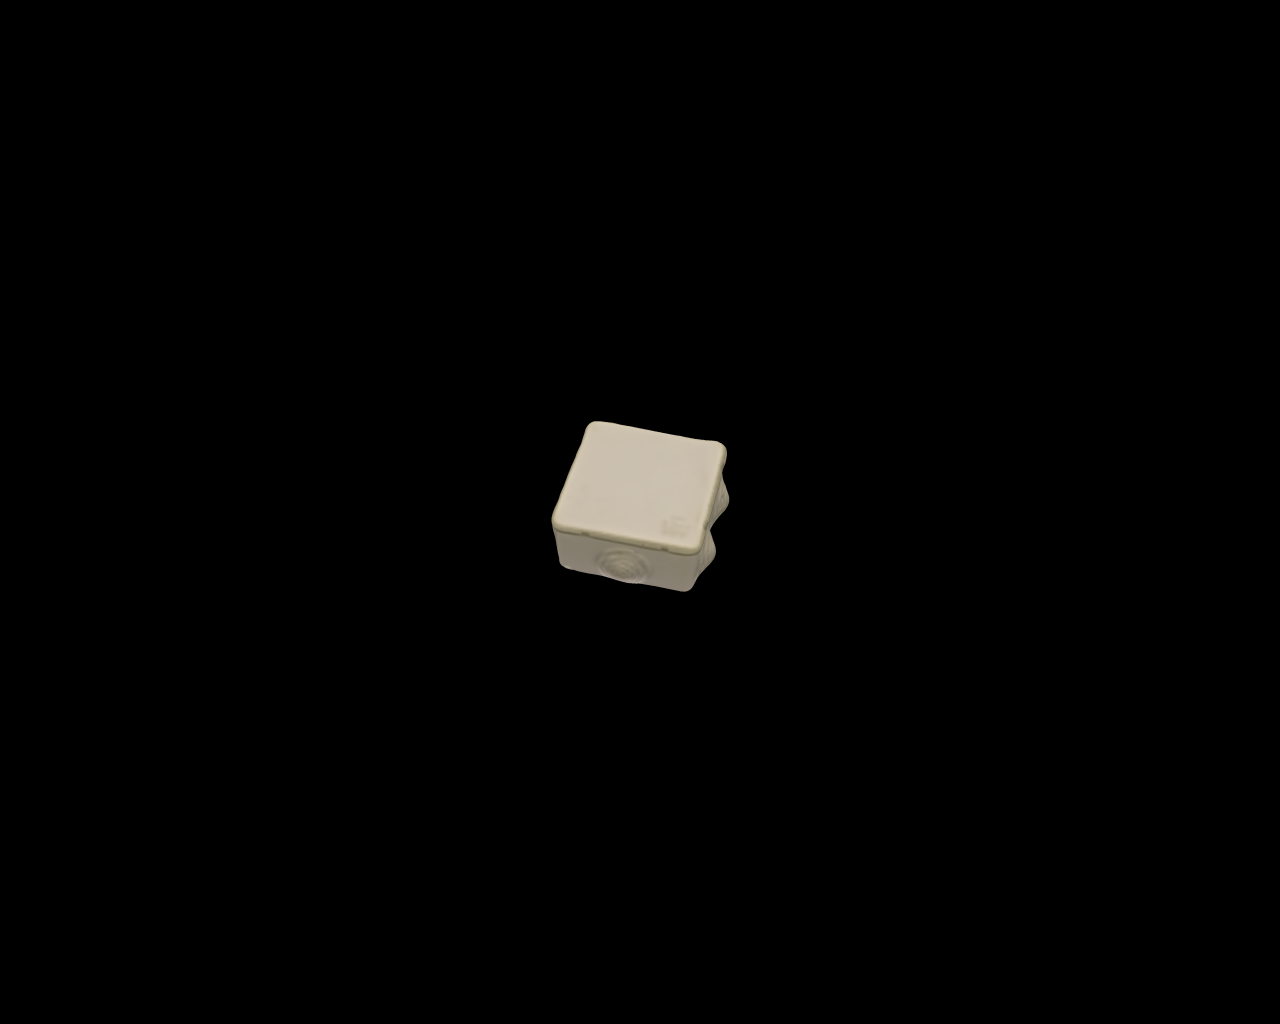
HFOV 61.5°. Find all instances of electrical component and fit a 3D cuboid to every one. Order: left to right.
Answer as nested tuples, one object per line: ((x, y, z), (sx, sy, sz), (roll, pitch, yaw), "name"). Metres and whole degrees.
((0.001, -0.003, 0.650), (0.100, 0.100, 0.048), (11, -39, 9), "electrical component")
